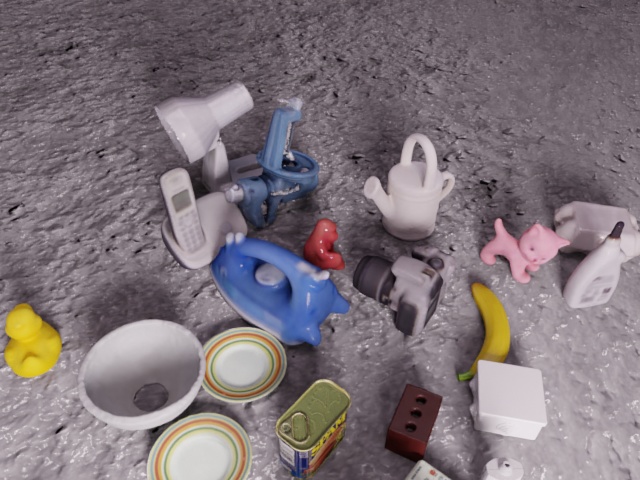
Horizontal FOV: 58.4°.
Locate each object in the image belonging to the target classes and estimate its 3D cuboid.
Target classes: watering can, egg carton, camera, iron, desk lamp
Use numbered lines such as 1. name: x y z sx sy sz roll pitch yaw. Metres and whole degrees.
1. watering can: 0.165 -0.098 1.033 0.173 0.194 0.100 -31 52 -31
2. egg carton: 0.506 -0.015 1.049 0.150 0.069 0.107 9 43 7
3. camera: 0.133 0.059 0.928 0.136 0.101 0.143 23 46 22
4. iron: -0.082 0.052 0.895 0.257 0.141 0.119 26 47 24
5. desk lamp: -0.200 -0.194 1.107 0.204 0.214 0.117 -22 48 -25

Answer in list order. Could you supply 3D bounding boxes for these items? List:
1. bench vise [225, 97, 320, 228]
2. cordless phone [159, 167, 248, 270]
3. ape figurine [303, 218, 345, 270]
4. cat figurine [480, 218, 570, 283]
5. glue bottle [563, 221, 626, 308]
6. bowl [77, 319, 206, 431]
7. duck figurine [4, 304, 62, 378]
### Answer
1. bench vise: -0.076 -0.138 1.047 0.121 0.220 0.208 20 45 18
2. cordless phone: -0.202 -0.053 0.974 0.094 0.185 0.148 31 49 28
3. ape figurine: 0.009 0.004 0.990 0.076 0.092 0.078 5 42 3
4. cat figurine: 0.352 0.006 0.984 0.127 0.118 0.067 31 49 28
5. glue bottle: 0.449 0.038 0.912 0.078 0.173 0.037 -7 43 -10
6. bowl: -0.236 0.194 0.782 0.167 0.075 0.167 1 42 -1
7. duck figurine: -0.422 0.138 0.827 0.078 0.086 0.104 -15 45 -18
